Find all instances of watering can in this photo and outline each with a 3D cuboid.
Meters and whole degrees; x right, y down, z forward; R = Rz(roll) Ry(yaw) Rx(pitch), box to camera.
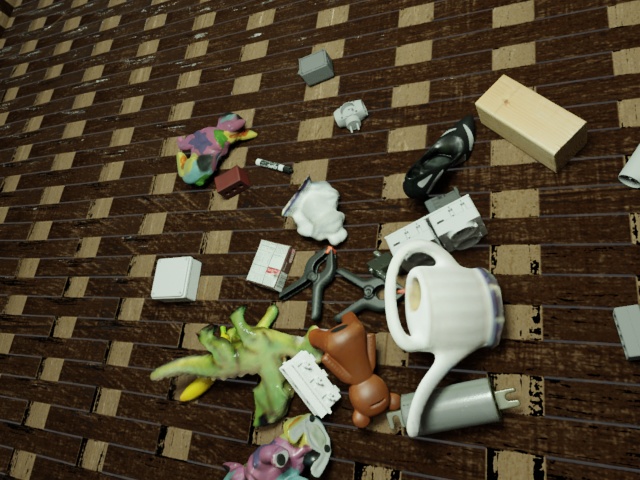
[{"bbox_3d":[0.229,0.168,0.945,0.224,0.102,0.353,1,72,-13],"label":"watering can"}]

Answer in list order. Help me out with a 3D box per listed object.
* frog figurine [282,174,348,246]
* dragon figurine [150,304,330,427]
[{"bbox_3d":[0.004,-0.062,1.224,0.159,0.122,0.139,37,77,-2],"label":"frog figurine"},{"bbox_3d":[-0.158,0.288,1.127,0.410,0.120,0.246,-33,67,3],"label":"dragon figurine"}]
